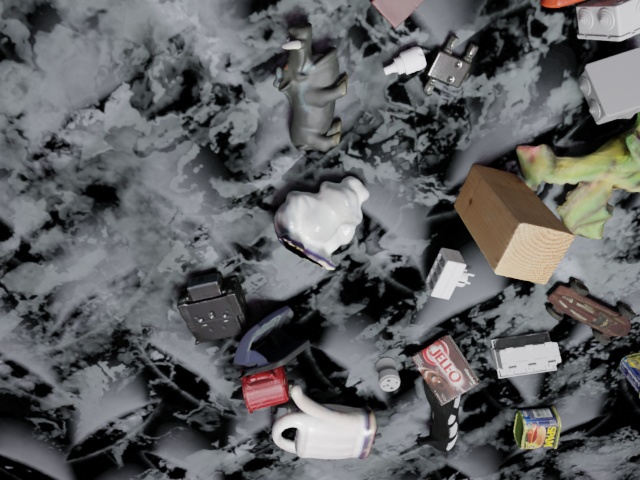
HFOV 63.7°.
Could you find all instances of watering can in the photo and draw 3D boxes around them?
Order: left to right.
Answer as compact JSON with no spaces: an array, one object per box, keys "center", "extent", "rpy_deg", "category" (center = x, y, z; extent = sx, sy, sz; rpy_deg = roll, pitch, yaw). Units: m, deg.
[{"center":[0.015,0.390,1.084],"extent":[0.224,0.106,0.339],"rpy_deg":[4,141,-7],"category":"watering can"}]

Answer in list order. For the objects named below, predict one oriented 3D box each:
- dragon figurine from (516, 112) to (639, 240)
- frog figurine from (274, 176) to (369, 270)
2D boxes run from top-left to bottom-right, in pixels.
[{"center":[0.528,-0.090,0.893],"extent":[0.409,0.125,0.237],"rpy_deg":[21,134,-14],"category":"dragon figurine"},{"center":[0.003,-0.044,0.875],"extent":[0.137,0.122,0.161],"rpy_deg":[31,78,-12],"category":"frog figurine"}]
